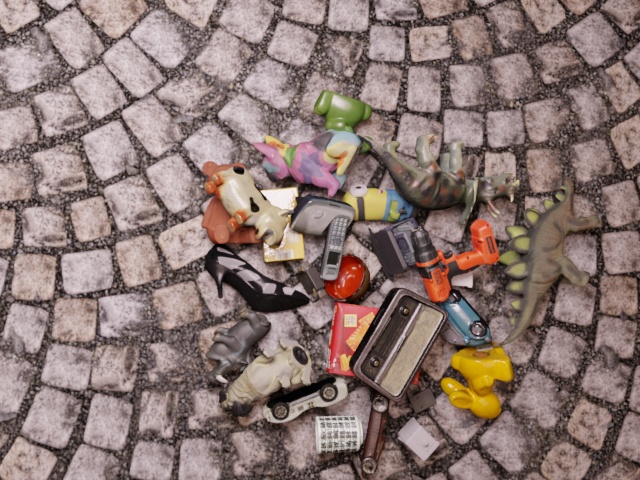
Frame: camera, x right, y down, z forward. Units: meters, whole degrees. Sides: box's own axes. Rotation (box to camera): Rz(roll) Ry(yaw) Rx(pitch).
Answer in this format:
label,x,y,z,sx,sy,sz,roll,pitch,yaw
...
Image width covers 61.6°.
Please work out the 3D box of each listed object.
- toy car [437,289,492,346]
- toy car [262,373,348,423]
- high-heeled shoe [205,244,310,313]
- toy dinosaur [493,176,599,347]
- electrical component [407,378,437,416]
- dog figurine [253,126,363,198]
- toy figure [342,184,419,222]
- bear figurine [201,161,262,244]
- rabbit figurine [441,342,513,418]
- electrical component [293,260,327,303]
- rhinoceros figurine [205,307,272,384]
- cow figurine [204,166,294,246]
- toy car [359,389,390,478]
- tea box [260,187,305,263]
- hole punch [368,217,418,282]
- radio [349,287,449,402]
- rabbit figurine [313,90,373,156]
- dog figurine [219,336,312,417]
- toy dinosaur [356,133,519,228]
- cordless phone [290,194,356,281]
label,x,y,z,sx,sy,sz,roll,pitch,yaw
toy car,0.322,0.192,1.263,0.103,0.109,0.162,-43,81,10
toy car,-0.035,0.363,1.229,0.202,0.073,0.056,-20,100,-6
high-heeled shoe,-0.147,0.085,1.262,0.249,0.086,0.145,10,50,-23
toy dinosaur,0.536,0.049,1.294,0.199,0.105,0.471,17,75,4
electrical component,0.241,0.381,1.278,0.063,0.021,0.094,-26,89,-6
dog figurine,-0.034,-0.196,1.207,0.219,0.108,0.191,26,121,2
toy figure,0.142,-0.081,1.278,0.180,0.082,0.089,10,84,-7
bear figurine,-0.204,-0.088,1.229,0.120,0.132,0.195,3,89,-31
rabbit figurine,0.372,0.342,1.251,0.162,0.122,0.173,-13,106,-3
electrical component,-0.027,0.094,1.246,0.045,0.078,0.102,-28,93,-30
rhinoceros figurine,-0.194,0.242,1.232,0.112,0.073,0.190,43,81,-11
cow figurine,-0.144,-0.072,1.160,0.127,0.085,0.195,-32,86,-34
toy car,0.127,0.438,1.230,0.053,0.089,0.202,10,83,0
tea box,-0.092,-0.034,1.259,0.098,0.068,0.169,-4,85,-6
hole punch,0.186,0.016,1.259,0.092,0.116,0.142,-28,93,-22
radio,0.170,0.223,1.187,0.131,0.073,0.229,32,81,-3
rabbit figurine,0.046,-0.254,1.284,0.159,0.121,0.170,17,103,-9
dog figurine,-0.124,0.319,1.229,0.190,0.172,0.121,-41,60,28
toy dinosaur,0.255,-0.131,1.227,0.405,0.131,0.192,1,75,-25
cordless phone,-0.003,-0.004,1.212,0.146,0.089,0.184,9,89,-37
